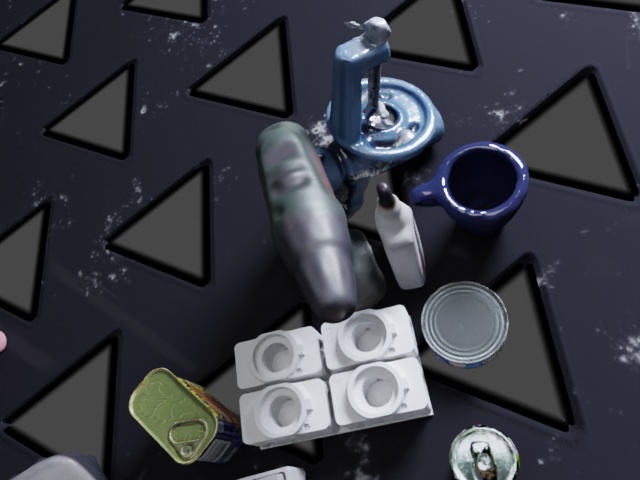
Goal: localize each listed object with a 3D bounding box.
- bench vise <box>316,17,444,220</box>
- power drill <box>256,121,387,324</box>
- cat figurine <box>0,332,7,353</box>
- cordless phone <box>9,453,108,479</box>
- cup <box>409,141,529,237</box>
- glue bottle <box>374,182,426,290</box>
[{"bbox_3d":[0.039,-0.113,0.605,0.121,0.220,0.207,35,80,27],"label":"bench vise"},{"bbox_3d":[0.005,0.002,0.570,0.075,0.209,0.229,-25,62,5],"label":"power drill"},{"bbox_3d":[-0.458,0.157,0.691,0.067,0.118,0.128,-6,65,15],"label":"cat figurine"},{"bbox_3d":[-0.304,0.271,0.557,0.147,0.185,0.094,-37,62,-2],"label":"cordless phone"},{"bbox_3d":[0.158,-0.040,0.608,0.117,0.095,0.091,-10,64,12],"label":"cup"},{"bbox_3d":[0.077,-0.011,0.575,0.037,0.173,0.078,-14,64,11],"label":"glue bottle"}]
